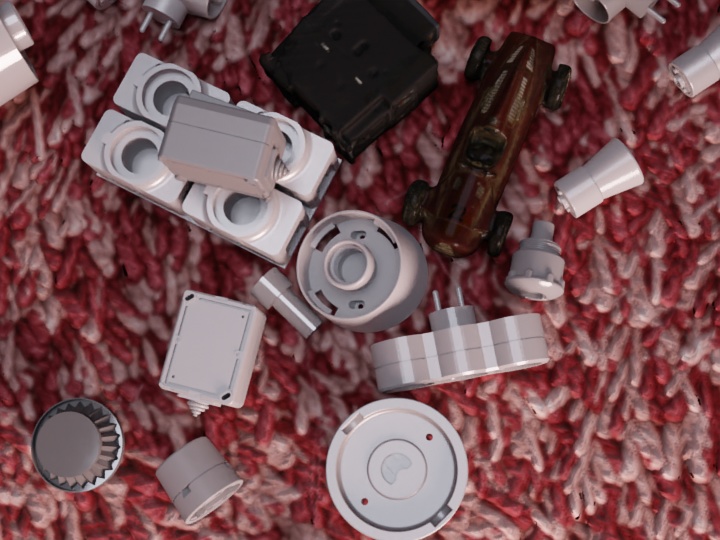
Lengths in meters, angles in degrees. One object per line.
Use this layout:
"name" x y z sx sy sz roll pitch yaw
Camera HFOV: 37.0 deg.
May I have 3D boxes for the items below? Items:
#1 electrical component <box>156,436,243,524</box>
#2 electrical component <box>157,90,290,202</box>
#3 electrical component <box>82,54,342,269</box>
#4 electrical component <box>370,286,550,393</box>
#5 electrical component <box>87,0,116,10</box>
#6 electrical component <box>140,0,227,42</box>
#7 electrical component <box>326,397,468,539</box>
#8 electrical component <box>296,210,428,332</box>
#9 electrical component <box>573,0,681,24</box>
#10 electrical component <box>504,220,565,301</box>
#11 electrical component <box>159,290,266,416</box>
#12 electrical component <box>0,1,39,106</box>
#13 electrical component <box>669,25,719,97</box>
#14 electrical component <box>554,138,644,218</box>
"electrical component" -0.129 0.166 0.855 0.055 0.055 0.047 -38 76 -3
"electrical component" -0.098 -0.095 0.833 0.096 0.061 0.061 14 81 7
"electrical component" -0.124 -0.093 0.898 0.186 0.060 0.105 26 83 9
"electrical component" 0.076 0.050 0.861 0.138 0.052 0.073 -11 79 2
"electrical component" -0.241 -0.262 0.949 0.065 0.044 0.044 43 85 5
"electrical component" -0.164 -0.237 0.936 0.077 0.044 0.079 25 83 8
"electrical component" 0.030 0.156 0.841 0.108 0.060 0.108 -1 80 4
"electrical component" 0.000 0.000 0.883 0.099 0.064 0.099 -3 79 18
"electrical component" 0.232 -0.239 0.905 0.079 0.044 0.077 42 85 10
"electrical component" 0.145 -0.009 0.871 0.048 0.048 0.062 10 74 6
"electrical component" -0.118 0.071 0.867 0.062 0.061 0.096 13 81 6
"electrical component" -0.313 -0.196 0.910 0.060 0.108 0.108 -29 79 -7
"electrical component" 0.291 -0.174 0.892 0.065 0.044 0.044 -34 79 3
"electrical component" 0.193 -0.072 0.881 0.065 0.044 0.044 -32 79 3
